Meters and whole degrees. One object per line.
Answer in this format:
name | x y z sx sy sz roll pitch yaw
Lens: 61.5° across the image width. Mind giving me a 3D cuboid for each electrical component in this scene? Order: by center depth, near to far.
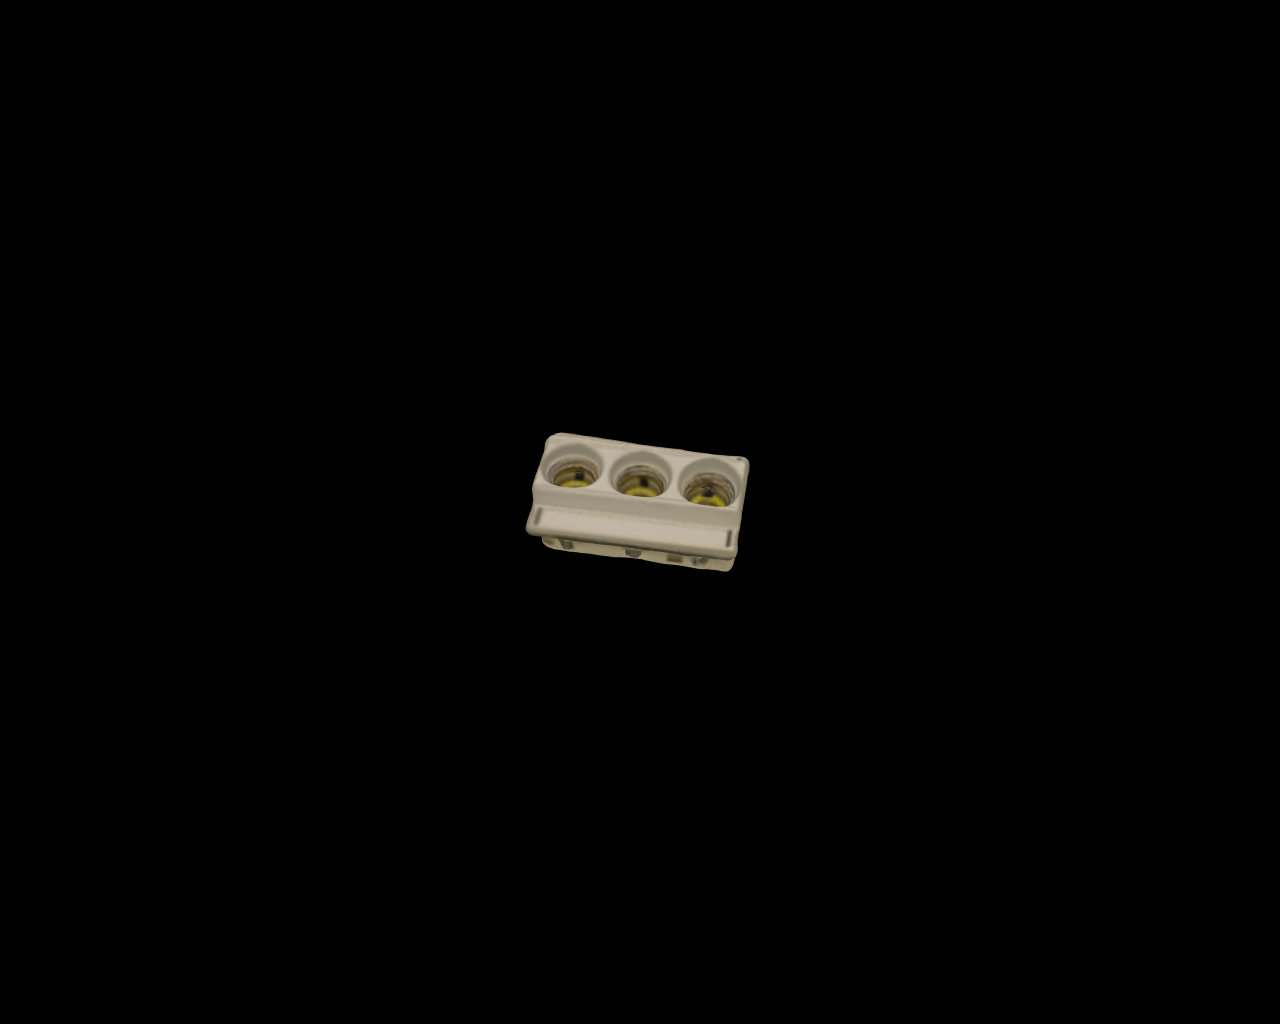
electrical component | 0.001 -0.003 0.650 0.121 0.079 0.063 7 -40 6
